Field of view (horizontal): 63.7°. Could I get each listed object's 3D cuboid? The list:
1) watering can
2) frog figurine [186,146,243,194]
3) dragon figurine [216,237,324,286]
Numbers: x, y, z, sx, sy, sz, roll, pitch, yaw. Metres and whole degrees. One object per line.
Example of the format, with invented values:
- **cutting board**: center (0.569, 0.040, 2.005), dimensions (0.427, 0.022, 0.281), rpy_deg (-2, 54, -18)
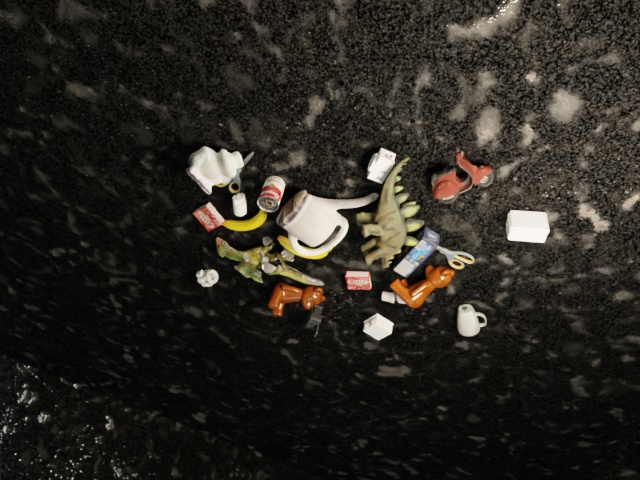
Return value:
- **watering can**: center (0.005, -0.084, 1.659), dimensions (0.222, 0.106, 0.342), rpy_deg (34, 119, -20)
- **frog figurine**: center (-0.324, -0.236, 1.601), dimensions (0.159, 0.124, 0.135), rpy_deg (-37, 112, -1)
- **dragon figurine**: center (-0.206, 0.101, 1.915), dimensions (0.408, 0.124, 0.239), rpy_deg (32, 151, -16)
